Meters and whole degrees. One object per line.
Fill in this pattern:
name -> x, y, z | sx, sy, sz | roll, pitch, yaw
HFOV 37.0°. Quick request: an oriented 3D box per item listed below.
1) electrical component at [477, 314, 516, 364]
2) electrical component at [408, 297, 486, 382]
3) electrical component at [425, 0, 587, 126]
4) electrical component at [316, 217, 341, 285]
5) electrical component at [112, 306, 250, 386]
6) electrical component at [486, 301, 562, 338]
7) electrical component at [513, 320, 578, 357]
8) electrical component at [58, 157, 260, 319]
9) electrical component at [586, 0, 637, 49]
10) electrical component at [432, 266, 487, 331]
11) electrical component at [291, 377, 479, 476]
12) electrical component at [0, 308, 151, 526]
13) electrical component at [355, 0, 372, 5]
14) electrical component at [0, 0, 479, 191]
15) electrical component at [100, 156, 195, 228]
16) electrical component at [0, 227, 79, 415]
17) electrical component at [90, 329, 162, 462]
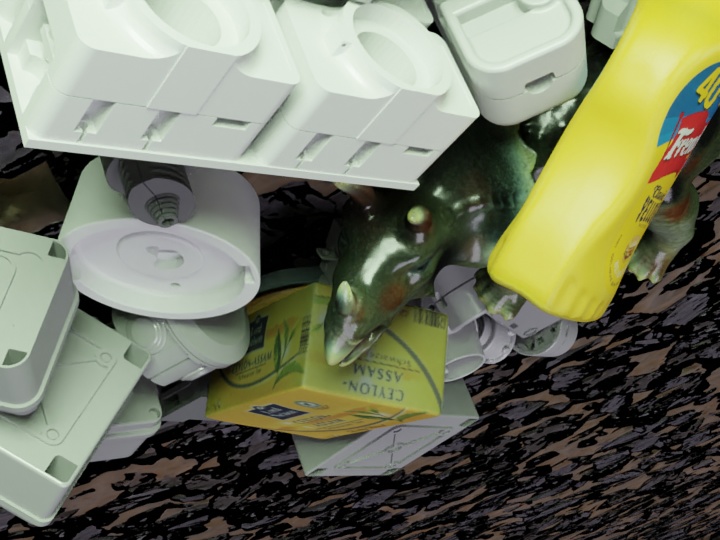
electrical component -> 0.099, 0.051, 0.913 | 0.048, 0.048, 0.062 | -36, 143, 28
electrical component -> 0.063, 0.034, 0.812 | 0.044, 0.077, 0.079 | -17, 153, -9
electrical component -> 0.065, -0.119, 0.498 | 0.054, 0.095, 0.059 | -23, 154, 4
electrical component -> 0.000, 0.000, 0.716 | 0.066, 0.048, 0.055 | 5, 120, -27
electrical component -> -0.111, 0.030, 0.672 | 0.051, 0.080, 0.080 | -28, 154, 25
electrical component -> 0.145, 0.008, 0.858 | 0.100, 0.048, 0.100 | -30, 153, 16
electrical component -> 0.160, 0.050, 0.944 | 0.055, 0.055, 0.047 | -33, 155, 23
electrical component -> -0.105, -0.024, 0.581 | 0.108, 0.060, 0.108 | 3, 151, 2
electrical component -> 0.159, -0.142, 0.556 | 0.058, 0.078, 0.057 | -18, 136, -33
electrical component -> 0.092, -0.007, 0.756 | 0.095, 0.059, 0.053 | -29, 174, -17
electrical component -> 0.018, 0.116, 0.847 | 0.109, 0.056, 0.109 | -38, 149, 30
electrical component -> -0.192, 0.068, 0.606 | 0.109, 0.108, 0.056 | 33, 132, -6
electrical component -> 0.005, -0.177, 0.379 | 0.089, 0.061, 0.150 | 5, 144, -42
electrical component -> -0.047, -0.100, 0.438 | 0.186, 0.105, 0.060 | 2, 145, -40
electrical component -> -0.101, -0.056, 0.511 | 0.043, 0.081, 0.043 | -17, 154, -9
electrical component -> -0.206, 0.020, 0.538 | 0.113, 0.078, 0.057 | 13, 146, -1
electrical component -> -0.196, 0.084, 0.714 | 0.113, 0.078, 0.057 | -2, 151, -35
